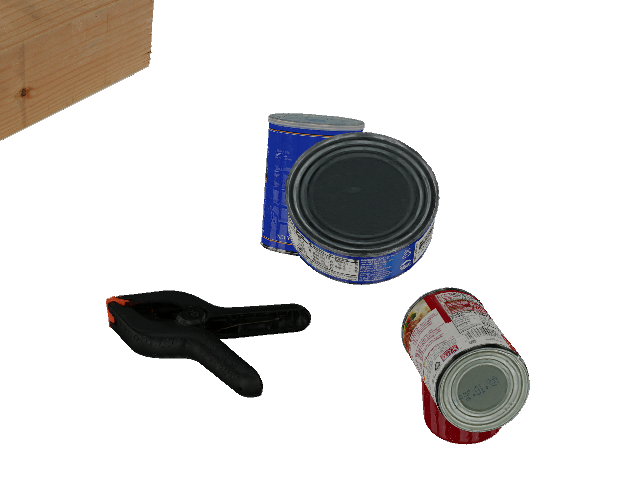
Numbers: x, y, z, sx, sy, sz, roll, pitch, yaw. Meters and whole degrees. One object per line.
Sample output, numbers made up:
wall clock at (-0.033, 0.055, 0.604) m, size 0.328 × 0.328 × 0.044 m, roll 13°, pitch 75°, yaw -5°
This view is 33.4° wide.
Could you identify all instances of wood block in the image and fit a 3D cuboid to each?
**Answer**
wood block at (-0.246, -0.168, 0.914) m, size 0.090 × 0.091 × 0.205 m, roll 30°, pitch 42°, yaw 21°

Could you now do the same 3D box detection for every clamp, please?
clamp at (-0.095, 0.072, 0.897) m, size 0.172 × 0.039 × 0.120 m, roll 18°, pitch 27°, yaw 23°

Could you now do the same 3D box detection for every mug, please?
mug at (0.147, 0.141, 1.069) m, size 0.093 × 0.081 × 0.117 m, roll 8°, pitch 35°, yaw 21°

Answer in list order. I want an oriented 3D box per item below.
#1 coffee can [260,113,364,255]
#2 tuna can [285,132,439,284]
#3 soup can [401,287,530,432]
coffee can at (-0.009, -0.061, 1.147) m, size 0.103 × 0.140 × 0.103 m, roll 4°, pitch 12°, yaw -1°
tuna can at (0.023, -0.018, 0.604) m, size 0.086 × 0.086 × 0.034 m, roll 0°, pitch -35°, yaw 0°
soup can at (0.102, 0.084, 0.765) m, size 0.068 × 0.068 × 0.102 m, roll 0°, pitch 20°, yaw -10°
